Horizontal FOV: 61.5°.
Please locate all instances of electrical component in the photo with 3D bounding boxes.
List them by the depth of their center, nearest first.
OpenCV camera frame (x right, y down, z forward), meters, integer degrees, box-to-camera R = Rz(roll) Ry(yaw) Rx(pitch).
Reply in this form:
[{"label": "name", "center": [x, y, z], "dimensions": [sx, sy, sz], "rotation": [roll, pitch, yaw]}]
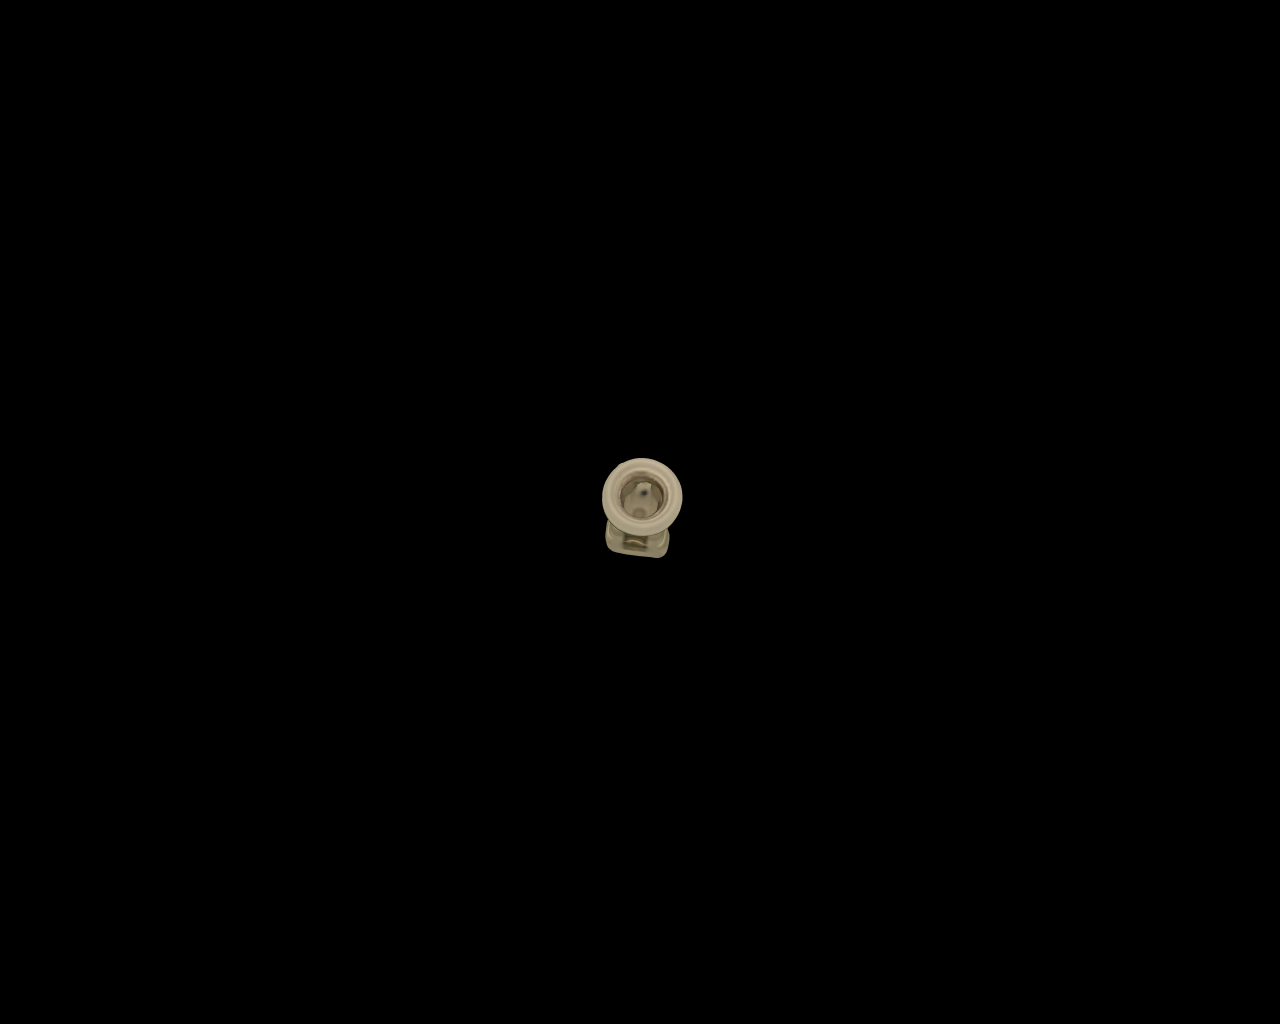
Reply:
[{"label": "electrical component", "center": [0.001, -0.003, 0.650], "dimensions": [0.048, 0.066, 0.055], "rotation": [7, -19, 2]}]
